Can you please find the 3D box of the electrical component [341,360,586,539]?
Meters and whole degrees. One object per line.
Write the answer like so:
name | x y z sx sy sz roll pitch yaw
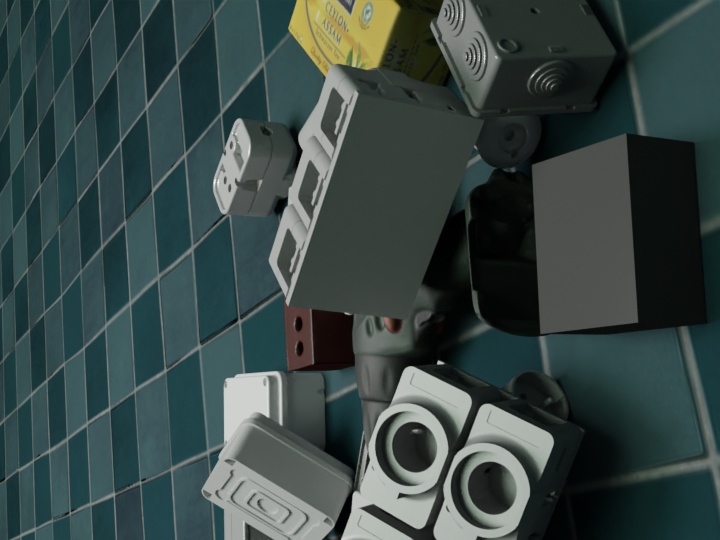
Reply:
electrical component | 0.050 0.163 0.666 0.105 0.060 0.186 24 100 29

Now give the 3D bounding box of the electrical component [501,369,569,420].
electrical component | 0.099 0.105 0.720 0.081 0.043 0.043 -53 44 46

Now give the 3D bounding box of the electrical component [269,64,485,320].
electrical component | 0.006 -0.050 0.706 0.061 0.089 0.150 -121 45 -54

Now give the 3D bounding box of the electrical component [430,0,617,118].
electrical component | 0.103 -0.145 0.678 0.048 0.100 0.099 109 149 -50

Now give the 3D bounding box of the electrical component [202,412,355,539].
electrical component | -0.070 0.186 0.940 0.078 0.113 0.057 -54 5 44

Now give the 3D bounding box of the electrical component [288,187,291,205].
electrical component | -0.050 -0.047 1.002 0.044 0.044 0.065 -15 70 60

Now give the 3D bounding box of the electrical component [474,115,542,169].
electrical component | 0.093 -0.101 0.747 0.062 0.048 0.048 -126 46 -57

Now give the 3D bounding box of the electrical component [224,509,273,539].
electrical component | -0.094 0.260 1.033 0.061 0.062 0.096 -16 74 59

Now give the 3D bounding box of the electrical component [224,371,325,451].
electrical component | -0.084 0.137 1.029 0.113 0.057 0.078 -13 76 60

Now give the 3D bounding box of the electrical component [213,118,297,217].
electrical component | -0.103 -0.101 1.078 0.095 0.059 0.053 -63 38 37

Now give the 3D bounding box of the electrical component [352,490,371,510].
electrical component | 0.033 0.221 0.822 0.100 0.048 0.099 10 97 60

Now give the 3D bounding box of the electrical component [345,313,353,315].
electrical component | 0.000 0.000 0.904 0.043 0.043 0.081 45 126 53

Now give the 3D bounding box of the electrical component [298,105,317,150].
electrical component | -0.019 -0.136 0.948 0.081 0.043 0.043 -52 45 46
